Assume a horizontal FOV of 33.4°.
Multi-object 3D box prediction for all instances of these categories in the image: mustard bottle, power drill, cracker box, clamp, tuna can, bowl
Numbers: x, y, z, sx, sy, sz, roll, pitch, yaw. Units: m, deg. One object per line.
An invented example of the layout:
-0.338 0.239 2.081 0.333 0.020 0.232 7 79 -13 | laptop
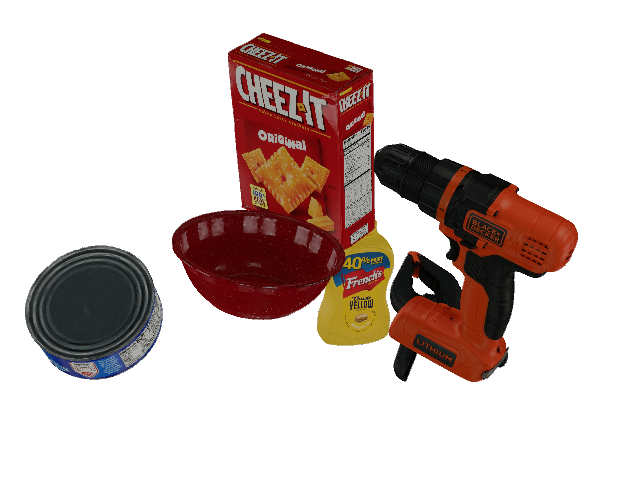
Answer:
0.049 0.042 1.404 0.096 0.192 0.058 -4 25 -16 | mustard bottle
0.114 0.021 0.925 0.185 0.188 0.057 29 44 21 | power drill
-0.022 -0.111 1.230 0.164 0.214 0.072 24 45 32 | cracker box
0.131 0.080 1.147 0.120 0.171 0.039 3 -44 -8 | clamp
-0.149 0.048 0.708 0.086 0.086 0.034 0 -32 6 | tuna can
-0.059 0.028 0.995 0.162 0.055 0.162 6 24 -3 | bowl
